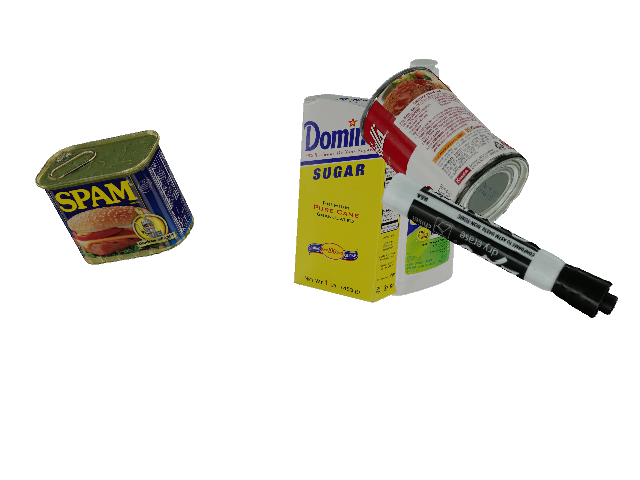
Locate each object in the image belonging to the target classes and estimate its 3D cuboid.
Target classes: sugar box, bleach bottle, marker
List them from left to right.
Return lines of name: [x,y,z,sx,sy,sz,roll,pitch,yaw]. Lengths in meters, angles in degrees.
sugar box: [0.026,-0.040,0.966,0.093,0.176,0.048,12,18,34]
bleach bottle: [0.102,-0.071,1.169,0.102,0.251,0.068,-15,27,-32]
marker: [0.085,0.002,0.510,0.121,0.020,0.020,29,10,18]

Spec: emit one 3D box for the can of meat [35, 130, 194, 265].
can of meat: [-0.161,-0.032,0.852,0.102,0.084,0.057,-9,35,20]

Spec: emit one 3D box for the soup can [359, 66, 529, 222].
soup can: [0.084,-0.062,0.726,0.068,0.069,0.102,0,40,-49]
